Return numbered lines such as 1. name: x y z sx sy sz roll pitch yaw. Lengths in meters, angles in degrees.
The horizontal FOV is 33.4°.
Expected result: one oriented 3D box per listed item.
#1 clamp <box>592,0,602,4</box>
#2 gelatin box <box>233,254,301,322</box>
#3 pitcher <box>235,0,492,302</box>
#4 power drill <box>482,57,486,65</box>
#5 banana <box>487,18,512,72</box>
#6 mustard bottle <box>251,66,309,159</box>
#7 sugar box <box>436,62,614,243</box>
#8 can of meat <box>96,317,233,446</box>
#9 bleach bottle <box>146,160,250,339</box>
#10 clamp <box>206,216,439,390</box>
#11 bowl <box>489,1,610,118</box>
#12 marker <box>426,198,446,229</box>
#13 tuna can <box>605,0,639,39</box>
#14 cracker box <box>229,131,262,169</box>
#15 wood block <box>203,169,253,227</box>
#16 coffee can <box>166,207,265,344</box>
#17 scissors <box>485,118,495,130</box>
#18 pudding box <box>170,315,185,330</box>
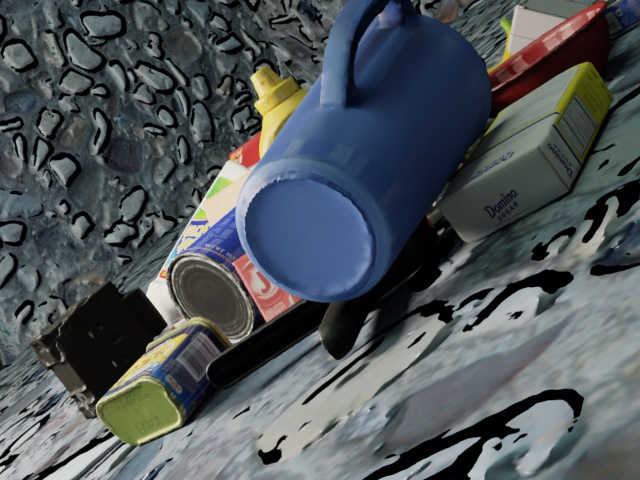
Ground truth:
1. clamp: 0.277 -0.226 1.210 0.120 0.039 0.171 -37 10 47
2. gelatin box: -0.019 0.026 0.894 0.089 0.073 0.030 -35 -17 12
3. pitcher: 0.031 -0.071 0.763 0.145 0.149 0.242 -45 7 37
4. power drill: 0.141 -0.183 1.466 0.188 0.057 0.184 -32 9 28
5. banana: 0.207 -0.197 1.253 0.197 0.070 0.037 -48 -18 -45
6. mustard bottle: 0.004 -0.069 0.929 0.096 0.191 0.058 -36 8 3
7. sugar box: 0.158 -0.068 0.803 0.094 0.048 0.176 -31 14 37
8. can of meat: -0.130 0.121 0.901 0.102 0.057 0.083 -31 12 42
9. bleach bottle: -0.147 0.023 1.346 0.251 0.068 0.103 -57 34 -2
10. clamp: 0.026 0.037 0.785 0.209 0.036 0.165 -38 10 -30
11. bowl: 0.217 -0.158 1.015 0.162 0.055 0.162 -36 8 6
12. marker: 0.103 -0.027 0.884 0.121 0.020 0.020 -38 8 -10
13. tuna can: 0.331 -0.251 1.136 0.086 0.034 0.086 -36 8 6
14. cracker box: -0.028 -0.095 1.427 0.214 0.072 0.164 -32 40 28
15. wood block: -0.025 -0.046 1.194 0.090 0.091 0.207 -8 -16 -47
16. coffee can: -0.067 0.020 1.040 0.103 0.103 0.140 -28 12 46
17. scissors: 0.222 -0.160 1.110 0.201 0.016 0.096 -19 37 -10
18. pudding box: -0.104 0.068 1.150 0.090 0.039 0.113 -34 9 13
